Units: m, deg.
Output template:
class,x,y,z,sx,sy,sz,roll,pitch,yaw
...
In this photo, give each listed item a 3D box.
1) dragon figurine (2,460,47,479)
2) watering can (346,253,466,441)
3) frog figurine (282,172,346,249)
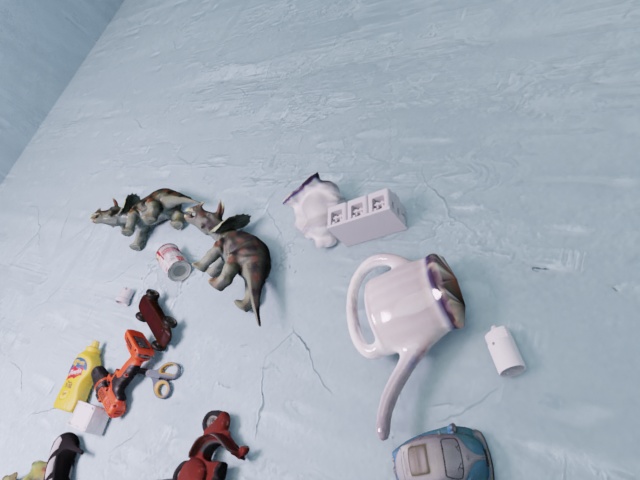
class,x,y,z,sx,sy,sz,roll,pitch,yaw
dragon figurine,-0.816,0.713,1.289,0.409,0.120,0.247,-41,28,3
watering can,0.157,0.158,0.925,0.222,0.102,0.356,-26,48,20
frog figurine,0.004,-0.061,1.216,0.137,0.122,0.160,-34,81,3
